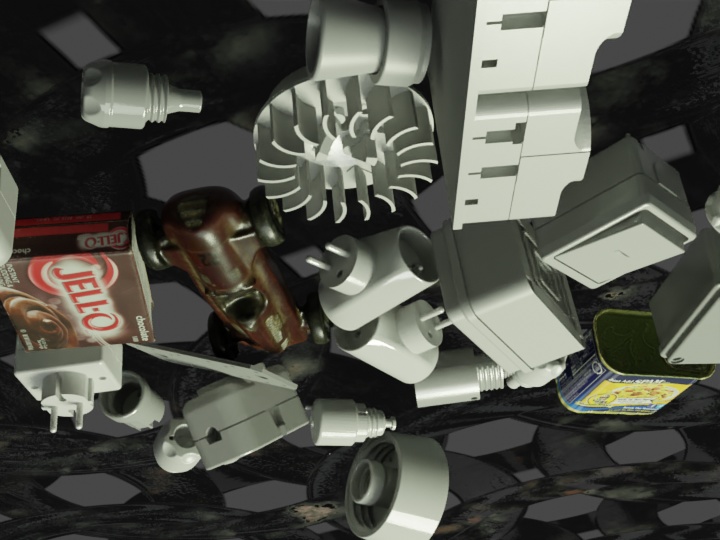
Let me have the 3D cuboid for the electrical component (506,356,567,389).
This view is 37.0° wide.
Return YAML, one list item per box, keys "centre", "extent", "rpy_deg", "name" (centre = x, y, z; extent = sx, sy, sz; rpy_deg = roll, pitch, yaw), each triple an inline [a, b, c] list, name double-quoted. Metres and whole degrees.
- centre: [0.141, 0.080, 0.879]
  extent: [0.035, 0.035, 0.061]
  rpy_deg: [10, 147, -24]
  name: "electrical component"

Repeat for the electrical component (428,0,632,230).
- centre: [0.070, -0.116, 0.486]
  extent: [0.060, 0.105, 0.186]
  rpy_deg: [-5, 148, -2]
  name: "electrical component"

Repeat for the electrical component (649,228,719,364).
- centre: [0.284, 0.020, 0.787]
  extent: [0.109, 0.056, 0.108]
  rpy_deg: [0, 148, -10]
  name: "electrical component"

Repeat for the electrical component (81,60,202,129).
- centre: [-0.114, -0.091, 0.563]
  extent: [0.061, 0.035, 0.035]
  rpy_deg: [2, 147, -18]
  name: "electrical component"

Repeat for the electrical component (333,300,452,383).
- centre: [0.034, 0.046, 0.798]
  extent: [0.079, 0.043, 0.077]
  rpy_deg: [-26, 143, 28]
  name: "electrical component"

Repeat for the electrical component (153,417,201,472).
- centre: [-0.161, 0.157, 0.944]
  extent: [0.043, 0.043, 0.062]
  rpy_deg: [8, 147, -22]
  name: "electrical component"

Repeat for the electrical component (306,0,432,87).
- centre: [0.004, -0.115, 0.535]
  extent: [0.055, 0.045, 0.045]
  rpy_deg: [2, 147, -13]
  name: "electrical component"

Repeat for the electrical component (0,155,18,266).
- centre: [-0.230, -0.041, 0.599]
  extent: [0.054, 0.059, 0.095]
  rpy_deg: [-6, 148, 0]
  name: "electrical component"

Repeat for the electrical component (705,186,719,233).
- centre: [0.251, -0.050, 0.681]
  extent: [0.048, 0.048, 0.062]
  rpy_deg: [-1, 141, -8]
  name: "electrical component"

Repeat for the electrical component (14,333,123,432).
- centre: [-0.212, 0.081, 0.782]
  extent: [0.066, 0.076, 0.047]
  rpy_deg: [-8, 148, 3]
  name: "electrical component"

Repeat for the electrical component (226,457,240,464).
- centre: [-0.107, 0.145, 0.942]
  extent: [0.035, 0.035, 0.061]
  rpy_deg: [21, 137, -36]
  name: "electrical component"

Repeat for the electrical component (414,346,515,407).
- centre: [0.084, 0.084, 0.867]
  extent: [0.081, 0.043, 0.043]
  rpy_deg: [-8, 148, 3]
  name: "electrical component"

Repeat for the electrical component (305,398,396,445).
- centre: [-0.008, 0.132, 0.931]
  extent: [0.078, 0.040, 0.040]
  rpy_deg: [3, 147, -14]
  name: "electrical component"

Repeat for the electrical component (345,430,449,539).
- centre: [0.026, 0.199, 0.987]
  extent: [0.060, 0.108, 0.108]
  rpy_deg: [19, 140, -25]
  name: "electrical component"

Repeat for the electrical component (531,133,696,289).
- centre: [0.154, -0.029, 0.681]
  extent: [0.096, 0.061, 0.062]
  rpy_deg: [-31, 141, 34]
  name: "electrical component"

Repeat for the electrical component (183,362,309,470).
- centre: [-0.090, 0.110, 0.841]
  extent: [0.054, 0.059, 0.095]
  rpy_deg: [-26, 176, 28]
  name: "electrical component"

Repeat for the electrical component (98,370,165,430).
- centre: [-0.182, 0.106, 0.863]
  extent: [0.040, 0.040, 0.046]
  rpy_deg: [-12, 154, 10]
  name: "electrical component"

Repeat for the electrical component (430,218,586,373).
- centre: [0.100, 0.014, 0.725]
  extent: [0.057, 0.078, 0.113]
  rpy_deg: [-23, 144, 21]
  name: "electrical component"

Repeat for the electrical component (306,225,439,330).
- centre: [0.000, 0.000, 0.718]
  extent: [0.079, 0.044, 0.077]
  rpy_deg: [24, 137, -38]
  name: "electrical component"
